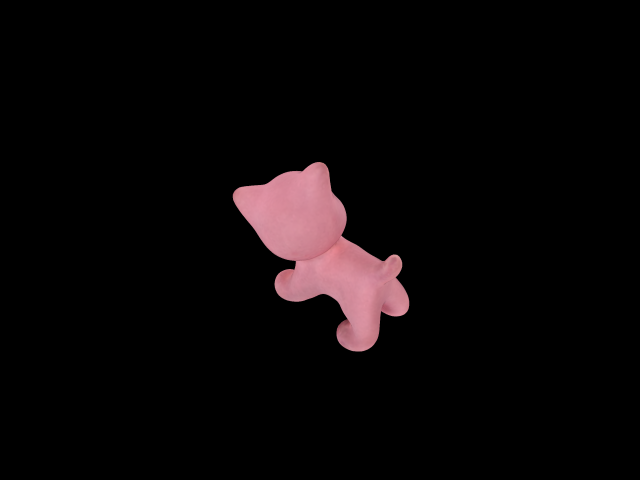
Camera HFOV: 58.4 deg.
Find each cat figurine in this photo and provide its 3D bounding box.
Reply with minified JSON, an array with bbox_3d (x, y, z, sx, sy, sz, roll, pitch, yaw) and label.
[{"bbox_3d":[0.004,0.001,0.400,0.127,0.118,0.067,32,58,23],"label":"cat figurine"}]
